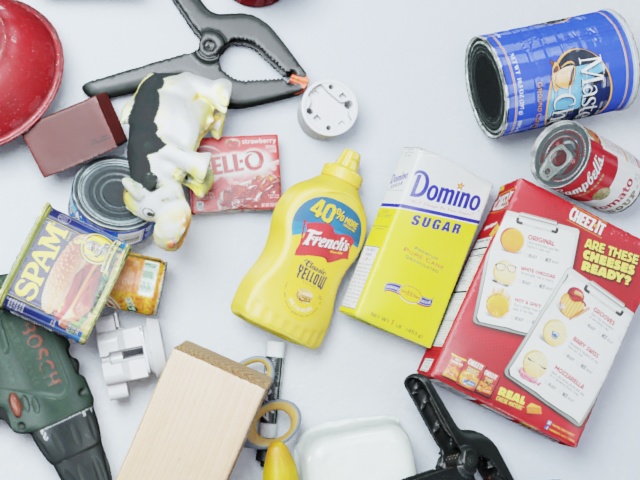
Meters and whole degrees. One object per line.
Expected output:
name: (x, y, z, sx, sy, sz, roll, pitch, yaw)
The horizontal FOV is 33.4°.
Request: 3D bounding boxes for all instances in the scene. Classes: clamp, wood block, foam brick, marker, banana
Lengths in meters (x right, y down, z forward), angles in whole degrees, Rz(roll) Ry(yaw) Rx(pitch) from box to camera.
clamp: (0.128, 0.201, 1.018, 0.171, 0.039, 0.120, 27, 65, -39)
wood block: (-0.126, 0.204, 0.955, 0.091, 0.090, 0.206, 23, 90, 1)
clamp: (-0.109, -0.194, 1.031, 0.210, 0.036, 0.164, 13, 85, -5)
foam brick: (-0.227, -0.097, 0.988, 0.078, 0.051, 0.053, -21, 101, 3)
marker: (-0.048, 0.158, 1.029, 0.020, 0.020, 0.121, 6, 86, -9)
banana: (-0.051, 0.287, 1.000, 0.037, 0.069, 0.198, 15, 84, 35)

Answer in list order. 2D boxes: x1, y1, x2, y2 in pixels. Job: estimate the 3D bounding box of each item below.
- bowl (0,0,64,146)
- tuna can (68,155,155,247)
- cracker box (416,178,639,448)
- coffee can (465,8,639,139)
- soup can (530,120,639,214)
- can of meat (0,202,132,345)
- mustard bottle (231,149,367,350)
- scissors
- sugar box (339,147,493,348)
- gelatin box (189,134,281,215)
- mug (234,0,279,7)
bowl: (-0.316, -0.162, 0.957, 0.162, 0.055, 0.162, -2, 69, 6)
tuna can: (-0.189, -0.036, 0.991, 0.086, 0.034, 0.086, 8, 57, -13)
cracker box: (0.214, 0.072, 1.052, 0.164, 0.072, 0.213, 27, 82, -7)
coffee can: (0.227, -0.164, 1.052, 0.140, 0.103, 0.103, -13, 89, -10)
soup can: (0.264, -0.070, 1.050, 0.102, 0.069, 0.068, 19, 82, -41)
can of meat: (-0.222, 0.031, 0.931, 0.084, 0.057, 0.102, 26, 76, -8)
mustard bottle: (-0.006, 0.001, 1.022, 0.096, 0.058, 0.191, 28, 80, -29)
scissors: (-0.097, 0.202, 1.008, 0.096, 0.016, 0.202, 36, 88, 4)
sugar box: (0.095, 0.007, 1.040, 0.093, 0.048, 0.176, 24, 86, -24)
gelatin box: (-0.083, -0.063, 1.031, 0.089, 0.030, 0.073, -3, 87, -10)
mug: (-0.064, -0.282, 1.021, 0.093, 0.081, 0.117, -34, 93, -10)
